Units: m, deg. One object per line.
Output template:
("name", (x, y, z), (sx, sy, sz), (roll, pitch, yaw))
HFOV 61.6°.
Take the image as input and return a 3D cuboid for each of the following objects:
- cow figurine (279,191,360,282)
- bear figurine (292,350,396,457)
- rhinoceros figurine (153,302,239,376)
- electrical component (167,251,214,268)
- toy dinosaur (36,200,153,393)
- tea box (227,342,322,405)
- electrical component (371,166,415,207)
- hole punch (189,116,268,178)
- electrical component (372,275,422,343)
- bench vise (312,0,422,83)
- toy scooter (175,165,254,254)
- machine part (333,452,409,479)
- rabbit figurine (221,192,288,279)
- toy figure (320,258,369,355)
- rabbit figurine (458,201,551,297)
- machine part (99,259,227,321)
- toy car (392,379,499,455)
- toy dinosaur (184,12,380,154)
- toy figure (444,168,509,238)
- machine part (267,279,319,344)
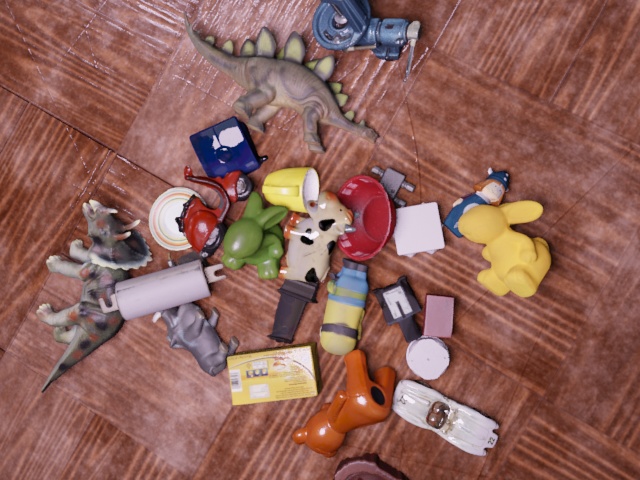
("cow figurine", (-0.002, -0.003, 1.013), (0.127, 0.085, 0.194), (14, 122, 3))
("bear figurine", (0.044, 0.318, 1.011), (0.120, 0.132, 0.196), (32, 126, -22))
("rhinoceros figurine", (-0.253, 0.187, 1.083), (0.190, 0.073, 0.112), (46, 104, 8))
("electrical component", (-0.265, 0.051, 1.104), (0.102, 0.045, 0.078), (-20, 81, 7))
("toy dinosaur", (-0.456, 0.121, 1.100), (0.192, 0.131, 0.404), (7, 93, 10))
("tea box", (-0.087, 0.259, 1.046), (0.170, 0.068, 0.098), (-7, 85, 8))
("electrical component", (0.137, -0.106, 1.062), (0.094, 0.021, 0.063), (30, 91, 8))
("hole punch", (-0.191, -0.181, 1.091), (0.142, 0.092, 0.115), (-23, 86, 3))
("electrical component", (0.157, 0.133, 1.026), (0.075, 0.047, 0.119), (-29, 82, 6))
("bench vise", (0.068, -0.408, 0.999), (0.224, 0.240, 0.128), (25, 94, 26))
("toy scooter", (-0.227, -0.071, 1.058), (0.135, 0.075, 0.184), (30, 86, -12))
("machine part", (0.090, 0.493, 1.005), (0.179, 0.056, 0.179), (-1, 87, 9))
("rabbit figurine", (-0.120, -0.003, 1.021), (0.121, 0.170, 0.159), (27, 91, 10))
("toy figure", (0.046, 0.127, 1.025), (0.082, 0.089, 0.180), (15, 90, 18))
("rabbit figurine", (0.330, -0.002, 0.957), (0.173, 0.122, 0.162), (41, 85, -6))
("machine part", (-0.302, 0.097, 1.042), (0.243, 0.079, 0.079), (-17, 83, -9))
("toy car", (0.230, 0.326, 0.995), (0.202, 0.056, 0.073), (25, 90, 11))
("toy dinosaur", (-0.090, -0.314, 1.080), (0.472, 0.105, 0.198), (24, 82, 1))
("toy figure", (0.304, -0.071, 1.016), (0.154, 0.058, 0.064), (-46, 125, 3))
("machine part", (-0.056, 0.139, 1.067), (0.084, 0.039, 0.138), (22, 88, 5))
